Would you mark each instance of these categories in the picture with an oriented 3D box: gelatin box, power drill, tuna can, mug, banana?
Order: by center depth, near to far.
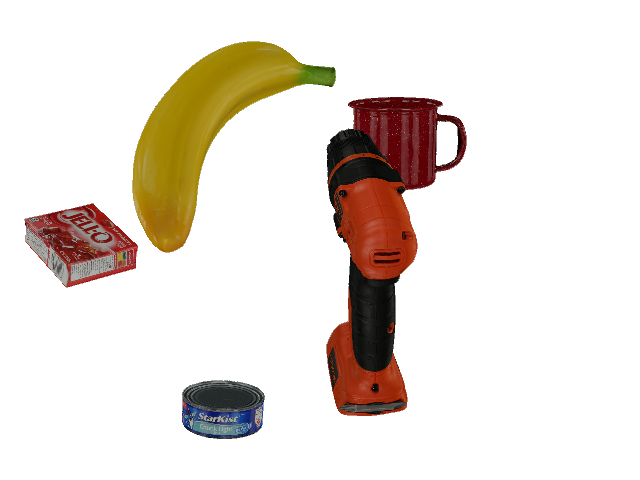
[{"bbox_3d":[-0.060,-0.067,0.604,0.070,0.037,0.197,20,44,18],"label":"banana"},{"bbox_3d":[0.032,0.025,0.821,0.057,0.188,0.184,-4,30,-4],"label":"power drill"},{"bbox_3d":[-0.225,0.002,1.001,0.073,0.030,0.089,-16,40,-36],"label":"gelatin box"},{"bbox_3d":[0.086,-0.096,1.058,0.117,0.081,0.093,1,14,6],"label":"mug"},{"bbox_3d":[-0.102,0.176,1.112,0.086,0.034,0.086,3,12,-1],"label":"tuna can"}]
